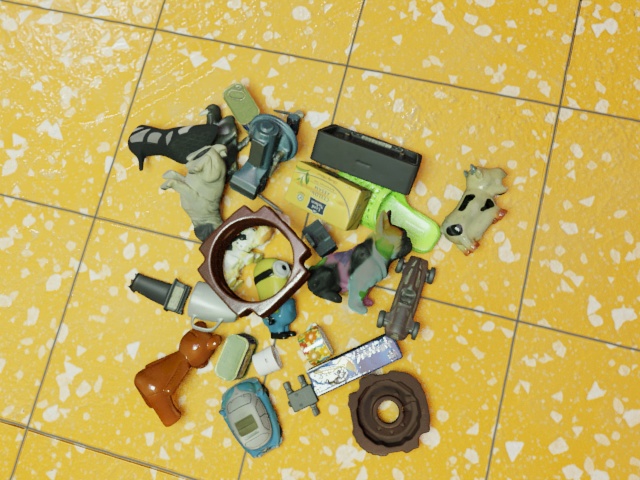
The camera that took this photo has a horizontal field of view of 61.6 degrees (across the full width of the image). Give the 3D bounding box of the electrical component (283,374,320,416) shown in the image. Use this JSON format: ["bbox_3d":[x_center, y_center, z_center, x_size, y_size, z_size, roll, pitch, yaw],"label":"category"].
[{"bbox_3d":[-0.039,0.342,1.160,0.063,0.021,0.094,-27,79,1],"label":"electrical component"}]

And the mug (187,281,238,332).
[{"bbox_3d":[-0.231,0.150,1.177,0.107,0.080,0.109,13,49,-1],"label":"mug"}]

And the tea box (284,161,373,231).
[{"bbox_3d":[0.017,-0.098,1.176,0.170,0.068,0.098,27,106,24],"label":"tea box"}]

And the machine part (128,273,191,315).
[{"bbox_3d":[-0.366,0.116,1.225,0.139,0.039,0.084,17,91,6],"label":"machine part"}]

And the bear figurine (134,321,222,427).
[{"bbox_3d":[-0.298,0.279,1.164,0.120,0.131,0.196,21,47,42],"label":"bear figurine"}]

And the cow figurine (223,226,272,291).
[{"bbox_3d":[-0.181,0.023,1.203,0.098,0.068,0.167,38,94,17],"label":"cow figurine"}]

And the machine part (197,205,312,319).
[{"bbox_3d":[-0.132,0.045,1.109,0.201,0.087,0.201,-44,78,-3],"label":"machine part"}]

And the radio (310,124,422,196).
[{"bbox_3d":[0.106,-0.181,1.177,0.230,0.131,0.073,23,115,9],"label":"radio"}]

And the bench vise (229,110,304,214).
[{"bbox_3d":[-0.104,-0.203,1.204,0.129,0.223,0.240,22,51,15],"label":"bench vise"}]

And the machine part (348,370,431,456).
[{"bbox_3d":[0.143,0.358,1.123,0.179,0.056,0.179,-1,79,5],"label":"machine part"}]

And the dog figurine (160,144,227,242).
[{"bbox_3d":[-0.237,-0.097,1.193,0.172,0.121,0.190,-30,118,13],"label":"dog figurine"}]

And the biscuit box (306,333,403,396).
[{"bbox_3d":[0.074,0.262,1.142,0.203,0.063,0.059,-25,80,1],"label":"biscuit box"}]

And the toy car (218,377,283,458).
[{"bbox_3d":[-0.149,0.376,1.125,0.109,0.103,0.161,-27,77,1],"label":"toy car"}]

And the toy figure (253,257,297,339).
[{"bbox_3d":[-0.099,0.126,1.175,0.089,0.082,0.180,-6,82,3],"label":"toy figure"}]

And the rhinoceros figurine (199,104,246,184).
[{"bbox_3d":[-0.230,-0.224,1.257,0.112,0.073,0.190,-10,83,17],"label":"rhinoceros figurine"}]

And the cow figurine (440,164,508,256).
[{"bbox_3d":[0.337,-0.077,1.169,0.127,0.085,0.195,39,86,4],"label":"cow figurine"}]

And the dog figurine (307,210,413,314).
[{"bbox_3d":[0.086,0.032,1.132,0.192,0.108,0.219,21,97,18],"label":"dog figurine"}]

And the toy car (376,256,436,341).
[{"bbox_3d":[0.186,0.117,1.140,0.089,0.053,0.202,19,62,11],"label":"toy car"}]

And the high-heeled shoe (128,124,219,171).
[{"bbox_3d":[-0.340,-0.246,1.245,0.249,0.086,0.145,-20,54,14],"label":"high-heeled shoe"}]

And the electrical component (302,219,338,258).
[{"bbox_3d":[-0.002,-0.004,1.169,0.048,0.119,0.075,-36,76,-1],"label":"electrical component"}]
